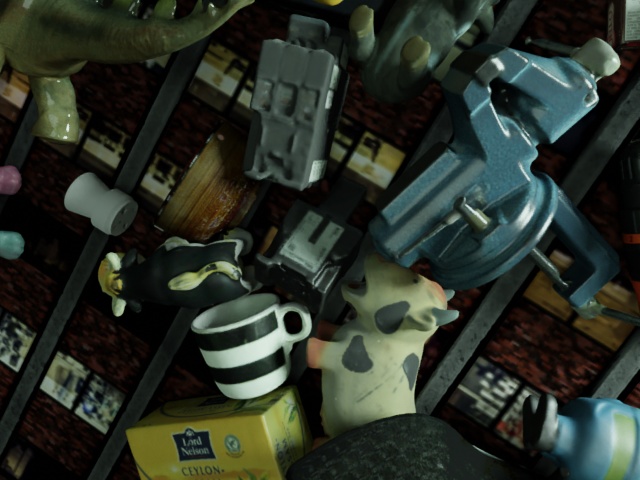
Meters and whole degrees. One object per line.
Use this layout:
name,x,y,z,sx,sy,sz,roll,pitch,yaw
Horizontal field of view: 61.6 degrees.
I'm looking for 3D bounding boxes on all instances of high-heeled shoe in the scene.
high-heeled shoe,0.096,0.220,0.459,0.249,0.086,0.145,4,136,0

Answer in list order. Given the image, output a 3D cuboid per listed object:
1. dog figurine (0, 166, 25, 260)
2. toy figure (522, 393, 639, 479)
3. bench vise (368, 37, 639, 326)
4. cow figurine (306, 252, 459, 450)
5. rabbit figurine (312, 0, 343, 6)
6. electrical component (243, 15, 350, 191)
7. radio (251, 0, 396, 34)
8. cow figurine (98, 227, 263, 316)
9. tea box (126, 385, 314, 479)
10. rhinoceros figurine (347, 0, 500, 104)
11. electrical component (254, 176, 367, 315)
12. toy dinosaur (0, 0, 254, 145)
dog figurine,-0.395,-0.029,0.491,0.192,0.219,0.108,8,95,10
toy figure,0.264,0.184,0.449,0.180,0.082,0.089,13,97,8
bench vise,0.167,-0.031,0.428,0.240,0.129,0.223,42,94,-17
cow figurine,0.055,0.106,0.480,0.127,0.085,0.194,1,100,10
rabbit figurine,0.006,-0.254,0.359,0.162,0.122,0.173,20,119,1
electrical component,-0.016,-0.113,0.452,0.058,0.115,0.134,14,99,6
radio,-0.030,-0.267,0.459,0.230,0.073,0.131,19,101,11
cow figurine,-0.145,0.036,0.507,0.167,0.098,0.068,-8,98,10
tea box,-0.093,0.204,0.514,0.170,0.068,0.098,-17,93,28
rhinoceros figurine,0.104,-0.187,0.417,0.073,0.112,0.190,39,91,26
electrical component,-0.001,-0.001,0.492,0.075,0.047,0.119,25,60,9
toy dinosaur,-0.252,-0.193,0.469,0.472,0.105,0.198,23,98,25
